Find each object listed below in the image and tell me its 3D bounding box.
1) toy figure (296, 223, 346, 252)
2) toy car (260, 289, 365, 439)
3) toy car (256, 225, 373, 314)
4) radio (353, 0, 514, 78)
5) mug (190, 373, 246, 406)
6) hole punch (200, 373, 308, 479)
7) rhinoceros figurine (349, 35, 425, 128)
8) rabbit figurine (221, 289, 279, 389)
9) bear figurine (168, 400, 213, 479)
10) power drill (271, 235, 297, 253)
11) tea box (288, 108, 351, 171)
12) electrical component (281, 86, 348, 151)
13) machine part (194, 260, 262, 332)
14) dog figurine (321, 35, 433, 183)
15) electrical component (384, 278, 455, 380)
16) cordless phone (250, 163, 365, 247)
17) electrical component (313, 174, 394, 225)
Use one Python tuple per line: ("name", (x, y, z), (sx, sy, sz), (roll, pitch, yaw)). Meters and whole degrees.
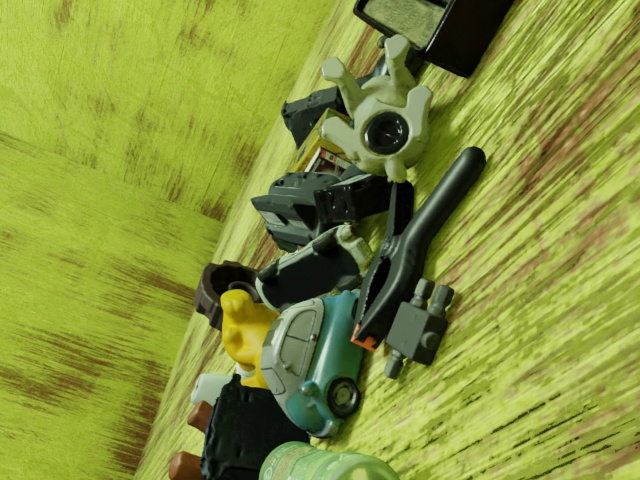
("toy figure", (0.000, -0.002, 0.827), (0.154, 0.064, 0.057), (172, 105, -68))
("toy car", (-0.010, 0.121, 0.576), (0.109, 0.103, 0.161), (-32, 39, 66))
("toy car", (-0.010, 0.042, 0.685), (0.202, 0.073, 0.056), (-28, 6, 42))
("radio", (0.134, -0.298, 0.654), (0.131, 0.073, 0.230), (-60, 33, 23))
("mug", (-0.163, 0.274, 0.897), (0.109, 0.107, 0.081), (-68, 12, -13))
("hole punch", (-0.080, 0.242, 0.636), (0.142, 0.116, 0.092), (-84, 13, -51))
("rhinoceros figurine", (0.097, -0.218, 0.803), (0.190, 0.073, 0.112), (-60, 28, 12))
("rabbit figurine", (-0.079, 0.162, 0.754), (0.173, 0.122, 0.162), (26, 98, 56))
("bear figurine", (-0.173, 0.343, 0.788), (0.196, 0.132, 0.120), (-48, 17, 37))
("power drill", (-0.038, -0.084, 1.066), (0.207, 0.086, 0.232), (-98, 32, -58))
("tea box", (0.014, -0.134, 0.912), (0.169, 0.098, 0.068), (132, 157, -57))
("electrical component", (0.010, -0.210, 0.973), (0.134, 0.114, 0.058), (-12, 42, 18))
("machine part", (-0.141, 0.107, 0.967), (0.179, 0.179, 0.056), (-96, 29, -64))
("dog figurine", (0.085, -0.126, 0.652), (0.190, 0.121, 0.172), (37, -129, -68))
("electrical component", (0.083, 0.079, 0.459), (0.094, 0.021, 0.063), (-67, 14, 0))
("cordless phone", (0.008, -0.077, 0.763), (0.184, 0.088, 0.147), (-47, 32, -22))
("electrical component", (0.058, -0.058, 0.667), (0.075, 0.119, 0.047), (-2, 107, 48))
